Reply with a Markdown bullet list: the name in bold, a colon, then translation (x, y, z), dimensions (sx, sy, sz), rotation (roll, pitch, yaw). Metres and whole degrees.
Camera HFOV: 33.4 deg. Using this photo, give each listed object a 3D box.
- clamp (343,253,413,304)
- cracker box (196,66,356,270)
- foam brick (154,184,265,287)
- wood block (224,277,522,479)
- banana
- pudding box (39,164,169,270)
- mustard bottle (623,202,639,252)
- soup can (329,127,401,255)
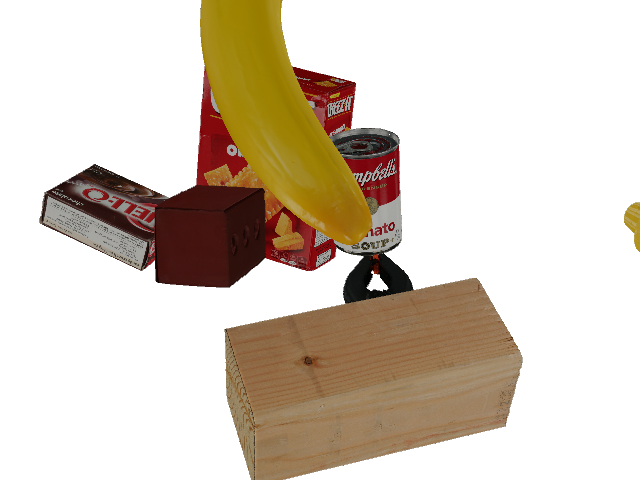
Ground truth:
- **clamp**: translation (0.076, 0.079, 1.186), dimensions (0.120, 0.171, 0.039), rotation (7, -42, 2)
- **cracker box**: translation (-0.057, -0.088, 1.212), dimensions (0.164, 0.214, 0.072), rotation (18, 26, 25)
- **foam brick**: translation (-0.073, -0.005, 0.719), dimensions (0.051, 0.053, 0.078), rotation (5, 16, 15)
- **wood block**: translation (0.037, 0.106, 0.820), dimensions (0.206, 0.090, 0.091), rotation (-10, 45, -13)
- **banana**: translation (-0.020, -0.085, 0.486), dimensions (0.069, 0.198, 0.037), rotation (-3, -31, -3)
- **pudding box**: translation (-0.189, -0.023, 0.995), dimensions (0.113, 0.039, 0.090), rotation (22, 26, 11)
- **mustard bottle**: translation (0.260, 0.021, 0.647), dimensions (0.096, 0.058, 0.192), rotation (-22, 34, -23)
- **soup can**: translation (0.041, -0.045, 0.995), dimensions (0.068, 0.102, 0.068), rotation (-3, 27, 2)
